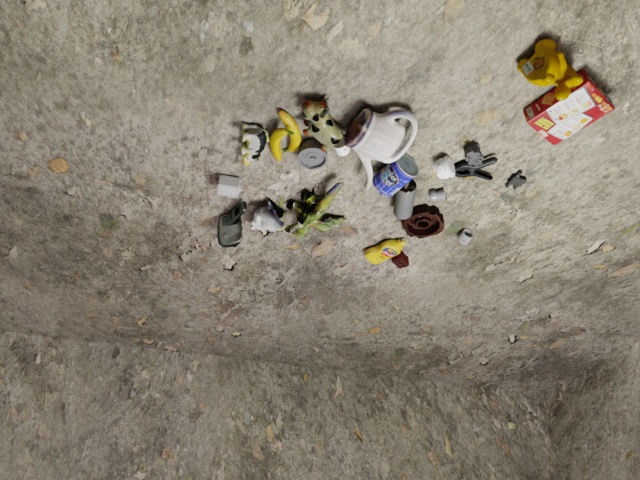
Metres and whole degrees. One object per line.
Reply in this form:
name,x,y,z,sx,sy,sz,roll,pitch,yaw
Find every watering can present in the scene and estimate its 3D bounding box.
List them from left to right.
watering can,0.178,-0.314,1.749,0.223,0.106,0.341,19,130,-23

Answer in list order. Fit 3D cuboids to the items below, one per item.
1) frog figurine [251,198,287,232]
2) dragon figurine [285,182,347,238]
frog figurine,-0.224,-0.075,2.082,0.158,0.125,0.136,-34,152,22
dragon figurine,0.006,-0.105,2.082,0.405,0.124,0.241,-27,153,35
